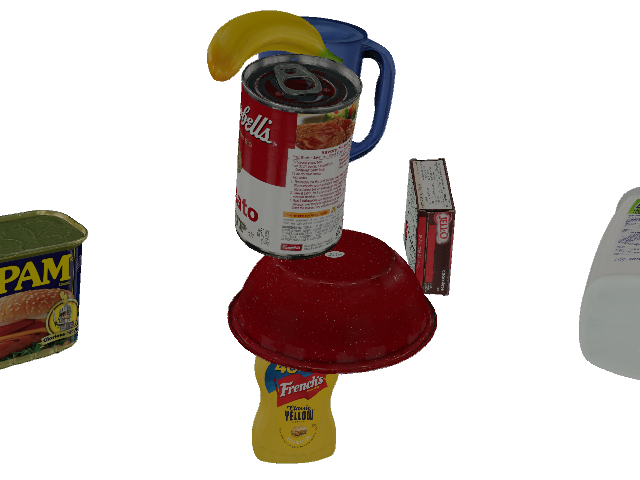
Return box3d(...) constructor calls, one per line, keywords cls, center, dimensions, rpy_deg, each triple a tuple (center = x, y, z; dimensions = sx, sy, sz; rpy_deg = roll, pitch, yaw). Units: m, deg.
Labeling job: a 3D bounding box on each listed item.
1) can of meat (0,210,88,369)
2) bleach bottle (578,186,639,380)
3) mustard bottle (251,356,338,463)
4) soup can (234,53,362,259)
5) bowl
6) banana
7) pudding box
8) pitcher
box3d(cls="can of meat", center=(-0.206, 0.034, 0.698), dimensions=(0.101, 0.084, 0.058), rpy_deg=(-13, 30, -41))
box3d(cls="bleach bottle", center=(0.235, 0.010, 0.696), dimensions=(0.103, 0.068, 0.250), rpy_deg=(9, 23, 20))
box3d(cls="mustard bottle", center=(-0.027, 0.157, 1.213), dimensions=(0.096, 0.192, 0.058), rpy_deg=(0, 17, -11))
box3d(cls="soup can", center=(-0.015, -0.049, 0.623), dimensions=(0.068, 0.102, 0.068), rpy_deg=(4, 35, -3))
box3d(cls="bowl", center=(0.010, 0.035, 0.810), dimensions=(0.162, 0.055, 0.162), rpy_deg=(1, 26, -1))
box3d(cls="banana", center=(-0.050, -0.182, 0.978), dimensions=(0.070, 0.037, 0.197), rpy_deg=(41, 32, 19))
box3d(cls="pudding box", center=(0.102, -0.015, 1.001), dimensions=(0.039, 0.090, 0.113), rpy_deg=(1, 29, -2))
box3d(cls="pitcher", center=(-0.008, -0.148, 1.324), dimensions=(0.144, 0.243, 0.149), rpy_deg=(-9, 28, -29))
